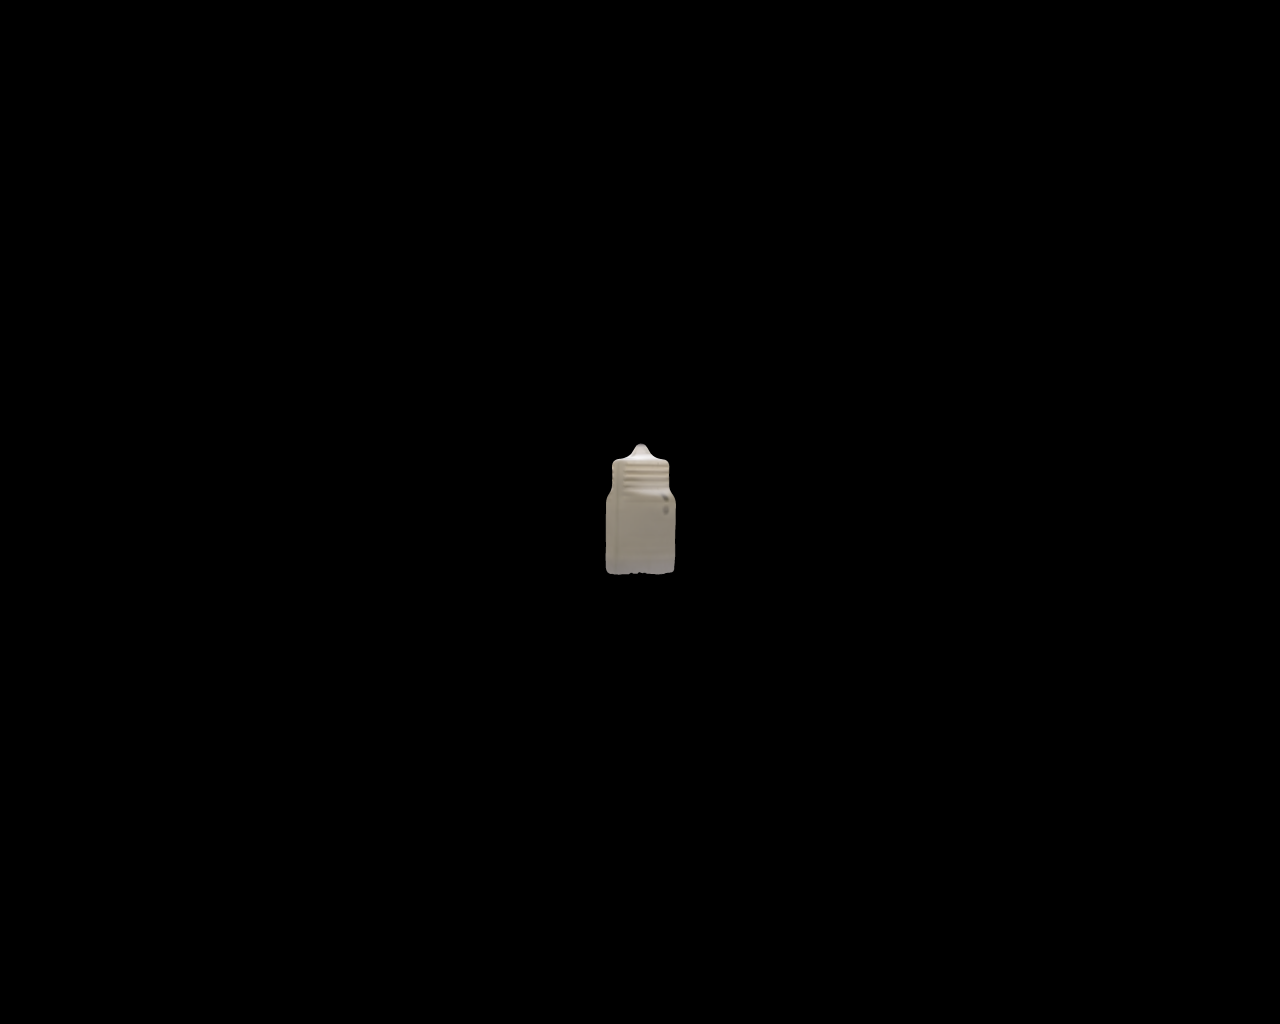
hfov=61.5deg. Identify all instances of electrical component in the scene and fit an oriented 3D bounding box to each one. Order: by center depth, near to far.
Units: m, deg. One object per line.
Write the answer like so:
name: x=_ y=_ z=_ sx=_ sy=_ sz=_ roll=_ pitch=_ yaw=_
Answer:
electrical component: x=0.001 y=-0.003 z=0.650 sx=0.043 sy=0.081 sz=0.043 roll=0 pitch=2 yaw=0
